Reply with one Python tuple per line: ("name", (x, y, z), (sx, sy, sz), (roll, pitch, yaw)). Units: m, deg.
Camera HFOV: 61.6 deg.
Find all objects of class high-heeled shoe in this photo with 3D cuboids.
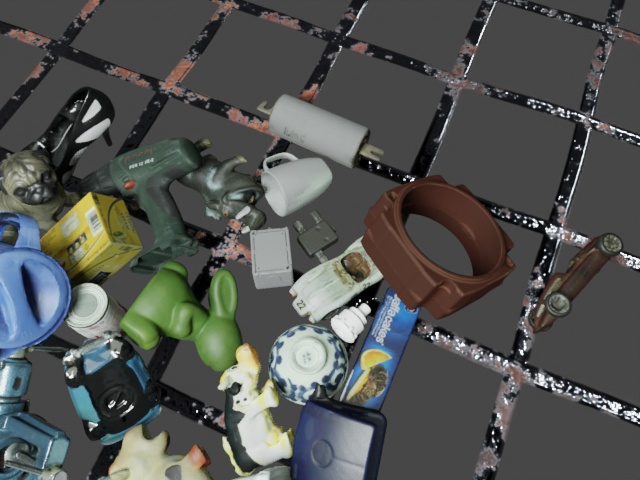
("high-heeled shoe", (-0.456, -0.162, 0.893), (0.249, 0.145, 0.086), (-29, 69, -15))

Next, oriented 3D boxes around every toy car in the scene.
("toy car", (0.045, 0.055, 0.851), (0.202, 0.056, 0.073), (-32, 71, -14))
("toy car", (0.390, 0.065, 0.834), (0.202, 0.089, 0.053), (-41, 73, -15))
("toy car", (-0.300, 0.195, 0.752), (0.109, 0.161, 0.103), (-31, 29, -26))

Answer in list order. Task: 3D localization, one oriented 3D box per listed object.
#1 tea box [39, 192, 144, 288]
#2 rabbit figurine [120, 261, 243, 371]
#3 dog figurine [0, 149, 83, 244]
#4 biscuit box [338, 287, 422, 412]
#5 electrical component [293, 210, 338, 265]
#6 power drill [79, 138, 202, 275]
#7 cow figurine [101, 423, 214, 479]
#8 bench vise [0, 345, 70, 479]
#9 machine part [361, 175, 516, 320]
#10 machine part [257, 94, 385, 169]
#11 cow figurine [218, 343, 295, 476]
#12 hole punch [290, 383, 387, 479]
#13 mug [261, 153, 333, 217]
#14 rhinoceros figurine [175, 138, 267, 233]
("tea box", (-0.361, 0.018, 0.816), (0.169, 0.068, 0.098), (-36, 68, 20))
("rabbit figurine", (-0.186, 0.121, 0.806), (0.170, 0.121, 0.159), (35, 62, -6))
("dog figurine", (-0.470, -0.062, 0.824), (0.172, 0.190, 0.121), (-22, 68, -9))
("biscuit box", (0.088, 0.170, 0.796), (0.059, 0.062, 0.202), (23, 68, 8))
("electrical component", (-0.002, -0.003, 0.894), (0.063, 0.021, 0.094), (-31, 69, -14))
("power drill", (-0.284, -0.051, 0.871), (0.232, 0.086, 0.207), (-24, 66, 16))
("cow figurine", (-0.200, 0.332, 0.713), (0.127, 0.085, 0.195), (-32, 72, -20))
("bench vise", (-0.390, 0.249, 0.701), (0.241, 0.128, 0.223), (3, 69, 38))
("machine part", (0.183, 0.004, 0.823), (0.201, 0.087, 0.201), (-20, 66, -33))
("machine part", (-0.002, -0.192, 0.949), (0.243, 0.079, 0.079), (25, 68, 9))
("cow figurine", (-0.102, 0.235, 0.752), (0.098, 0.068, 0.167), (-23, 81, -1))
("hole punch", (0.021, 0.269, 0.689), (0.116, 0.092, 0.142), (10, 88, 11))
("mug", (-0.041, -0.104, 0.914), (0.107, 0.080, 0.110), (-23, 62, -24))
("rhinoceros figurine", (-0.164, -0.088, 0.903), (0.190, 0.073, 0.112), (35, 69, 14))
